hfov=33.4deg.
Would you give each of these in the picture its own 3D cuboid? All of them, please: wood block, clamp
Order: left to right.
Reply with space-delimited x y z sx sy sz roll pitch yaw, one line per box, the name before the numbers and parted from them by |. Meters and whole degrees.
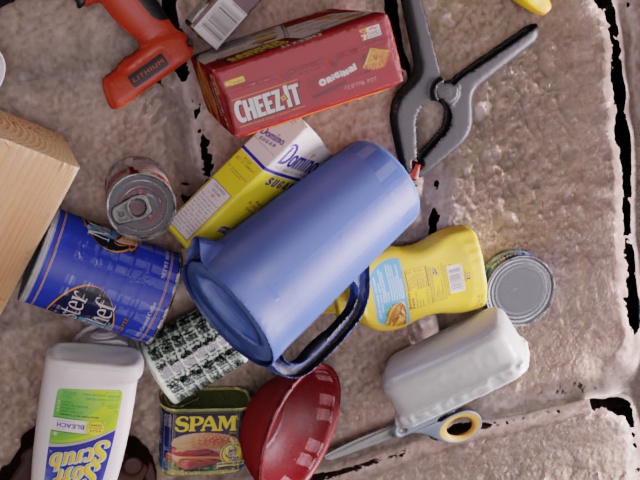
wood block | -0.330 -0.016 1.047 0.090 0.090 0.206 23 105 -34
clamp | 0.124 -0.171 1.155 0.164 0.036 0.210 24 98 -16

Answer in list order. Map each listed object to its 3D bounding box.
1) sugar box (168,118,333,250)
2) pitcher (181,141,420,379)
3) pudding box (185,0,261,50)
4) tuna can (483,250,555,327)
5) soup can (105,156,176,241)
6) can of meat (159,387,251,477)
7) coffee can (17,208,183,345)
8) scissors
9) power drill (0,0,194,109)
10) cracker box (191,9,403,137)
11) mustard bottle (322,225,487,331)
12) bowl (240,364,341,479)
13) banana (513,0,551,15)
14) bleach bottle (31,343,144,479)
sugar box | -0.071 -0.053 1.113 0.176 0.093 0.048 -43 68 3
pitcher | -0.008 0.015 1.099 0.242 0.145 0.149 -40 155 -22
pudding box | -0.083 -0.244 1.061 0.039 0.090 0.113 43 93 -17
tuna can | 0.227 0.055 1.240 0.086 0.034 0.086 -3 106 -12
soup can | -0.184 -0.045 1.085 0.068 0.102 0.068 -3 105 -12
can of meat | -0.130 0.214 1.192 0.102 0.057 0.084 1 107 -13
coffee can | -0.226 0.037 1.098 0.140 0.103 0.103 22 99 -17
scissors | 0.109 0.233 1.266 0.201 0.016 0.096 -33 115 -2
power drill | -0.228 -0.225 1.050 0.184 0.057 0.187 -34 109 -2
cracker box | -0.030 -0.165 1.028 0.164 0.214 0.072 -20 107 -7
mustard bottle | 0.087 0.051 1.194 0.191 0.058 0.096 -14 109 -9
bowl | -0.041 0.206 1.184 0.055 0.161 0.162 18 104 28
banana | 0.158 -0.284 1.126 0.197 0.037 0.069 3 91 -22
bleach bottle | -0.247 0.235 1.111 0.102 0.068 0.251 6 105 -12
